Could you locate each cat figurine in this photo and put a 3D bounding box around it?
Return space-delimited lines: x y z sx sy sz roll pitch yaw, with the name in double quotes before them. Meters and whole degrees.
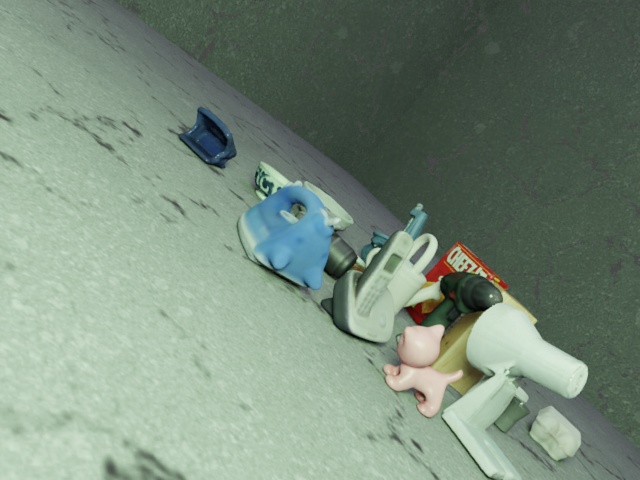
"cat figurine" 0.158 0.185 0.868 0.128 0.117 0.067 39 11 -6

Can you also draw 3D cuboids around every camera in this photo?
"camera" 0.010 0.004 1.130 0.136 0.100 0.143 43 11 10

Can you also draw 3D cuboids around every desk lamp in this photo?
"desk lamp" 0.297 0.232 0.903 0.118 0.213 0.202 31 14 -41

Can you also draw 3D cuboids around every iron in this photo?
"iron" -0.052 -0.033 0.953 0.119 0.141 0.257 33 13 -35

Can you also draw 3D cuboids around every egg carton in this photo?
"egg carton" 0.522 0.430 1.274 0.107 0.069 0.151 45 11 21

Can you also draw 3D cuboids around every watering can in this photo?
"watering can" 0.179 0.070 1.199 0.173 0.194 0.100 33 13 -36

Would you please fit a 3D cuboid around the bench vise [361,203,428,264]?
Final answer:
"bench vise" 0.219 0.020 1.469 0.122 0.219 0.206 29 16 -48

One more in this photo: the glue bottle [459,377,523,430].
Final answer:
"glue bottle" 0.316 0.252 0.993 0.078 0.173 0.037 34 12 -31

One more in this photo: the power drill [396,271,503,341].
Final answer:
"power drill" 0.239 0.144 1.069 0.076 0.208 0.229 39 11 -6

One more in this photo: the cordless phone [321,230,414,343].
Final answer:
"cordless phone" 0.107 0.076 0.944 0.148 0.185 0.094 27 17 -52

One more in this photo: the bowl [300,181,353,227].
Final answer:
"bowl" 0.003 -0.073 1.485 0.168 0.074 0.167 39 11 -8

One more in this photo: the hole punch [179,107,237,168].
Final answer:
"hole punch" -0.230 -0.220 1.227 0.108 0.091 0.101 43 11 12
